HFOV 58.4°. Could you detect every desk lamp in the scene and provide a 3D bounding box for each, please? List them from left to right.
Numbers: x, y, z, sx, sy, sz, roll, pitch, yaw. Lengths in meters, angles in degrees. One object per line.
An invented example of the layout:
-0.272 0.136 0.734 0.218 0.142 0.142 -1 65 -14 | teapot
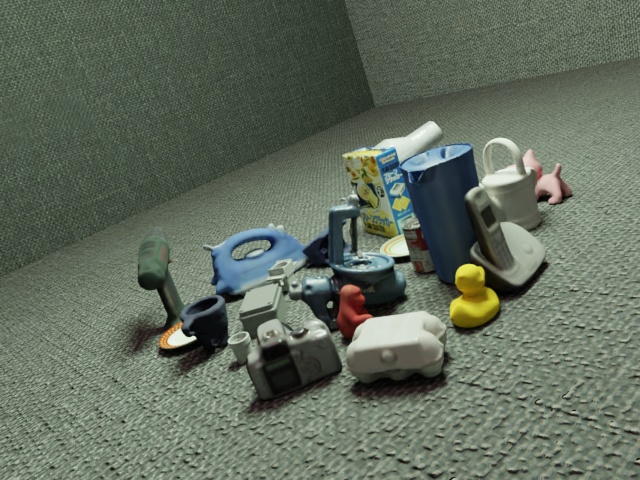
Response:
0.264 -0.190 1.503 0.203 0.214 0.117 -21 18 -8 | desk lamp

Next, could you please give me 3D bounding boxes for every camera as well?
-0.054 0.171 0.941 0.143 0.101 0.136 -21 18 -6 | camera

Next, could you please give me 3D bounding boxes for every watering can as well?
0.385 -0.114 1.185 0.100 0.194 0.173 -4 23 39 | watering can

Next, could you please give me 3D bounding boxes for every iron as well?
-0.151 0.032 1.387 0.258 0.141 0.118 -24 18 -14 | iron

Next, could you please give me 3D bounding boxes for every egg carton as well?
0.113 0.161 0.851 0.150 0.069 0.107 -12 19 22 | egg carton

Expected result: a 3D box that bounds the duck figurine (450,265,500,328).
0.242 0.084 0.922 0.077 0.086 0.105 -3 24 41 | duck figurine

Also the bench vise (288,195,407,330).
0.041 0.042 1.032 0.208 0.220 0.121 -27 19 -23 | bench vise

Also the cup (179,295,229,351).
-0.220 0.174 1.112 0.091 0.095 0.118 -11 19 24 | cup

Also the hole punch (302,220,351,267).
0.013 0.005 1.384 0.100 0.091 0.109 -2 24 42 | hole punch

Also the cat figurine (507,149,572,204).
0.492 -0.146 1.297 0.067 0.118 0.127 -31 21 -32 | cat figurine

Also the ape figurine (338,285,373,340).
0.061 0.120 0.988 0.076 0.092 0.078 -15 18 14 | ape figurine

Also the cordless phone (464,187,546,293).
0.311 -0.016 0.985 0.093 0.185 0.148 -2 25 43 | cordless phone

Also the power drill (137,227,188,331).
-0.355 0.090 1.313 0.075 0.209 0.229 -20 18 -2 | power drill
